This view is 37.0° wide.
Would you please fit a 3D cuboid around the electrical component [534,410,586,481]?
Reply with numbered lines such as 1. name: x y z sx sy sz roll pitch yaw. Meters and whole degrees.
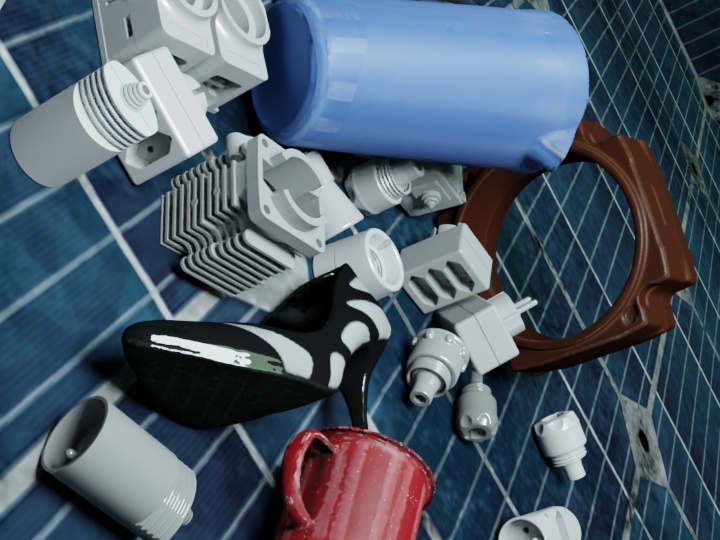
1. electrical component: 0.194 0.167 1.015 0.043 0.043 0.062 -22 90 -62

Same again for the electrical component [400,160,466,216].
1. electrical component: 0.052 -0.092 0.941 0.062 0.061 0.096 45 38 -51

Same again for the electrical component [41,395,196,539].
1. electrical component: -0.113 0.103 0.536 0.081 0.043 0.043 47 34 -32

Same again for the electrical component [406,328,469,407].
1. electrical component: 0.056 0.080 0.845 0.048 0.048 0.062 54 39 -23

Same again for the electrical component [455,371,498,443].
1. electrical component: 0.097 0.112 0.901 0.035 0.035 0.061 46 32 -34

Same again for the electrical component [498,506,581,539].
1. electrical component: 0.156 0.241 0.896 0.077 0.043 0.079 7 64 -58

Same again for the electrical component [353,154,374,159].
1. electrical component: 0.011 -0.129 0.910 0.055 0.055 0.047 36 37 -43

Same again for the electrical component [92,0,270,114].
1. electrical component: -0.127 -0.214 0.727 0.105 0.060 0.186 15 57 -56

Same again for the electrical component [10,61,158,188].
1. electrical component: -0.144 -0.080 0.578 0.043 0.081 0.043 39 39 -41

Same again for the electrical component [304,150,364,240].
1. electrical component: -0.032 -0.055 0.796 0.065 0.044 0.044 60 29 -2

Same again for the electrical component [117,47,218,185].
1. electrical component: -0.121 -0.100 0.668 0.065 0.047 0.076 61 29 -10

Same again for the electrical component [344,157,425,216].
1. electrical component: 0.022 -0.073 0.877 0.043 0.062 0.043 39 39 -41

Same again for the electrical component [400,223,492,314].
1. electrical component: 0.074 -0.013 0.918 0.047 0.066 0.076 51 32 -27

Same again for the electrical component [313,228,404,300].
1. electrical component: 0.000 0.000 0.801 0.055 0.047 0.055 39 39 -41

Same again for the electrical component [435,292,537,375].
1. electrical component: 0.113 0.043 0.901 0.047 0.076 0.083 62 -4 -9
